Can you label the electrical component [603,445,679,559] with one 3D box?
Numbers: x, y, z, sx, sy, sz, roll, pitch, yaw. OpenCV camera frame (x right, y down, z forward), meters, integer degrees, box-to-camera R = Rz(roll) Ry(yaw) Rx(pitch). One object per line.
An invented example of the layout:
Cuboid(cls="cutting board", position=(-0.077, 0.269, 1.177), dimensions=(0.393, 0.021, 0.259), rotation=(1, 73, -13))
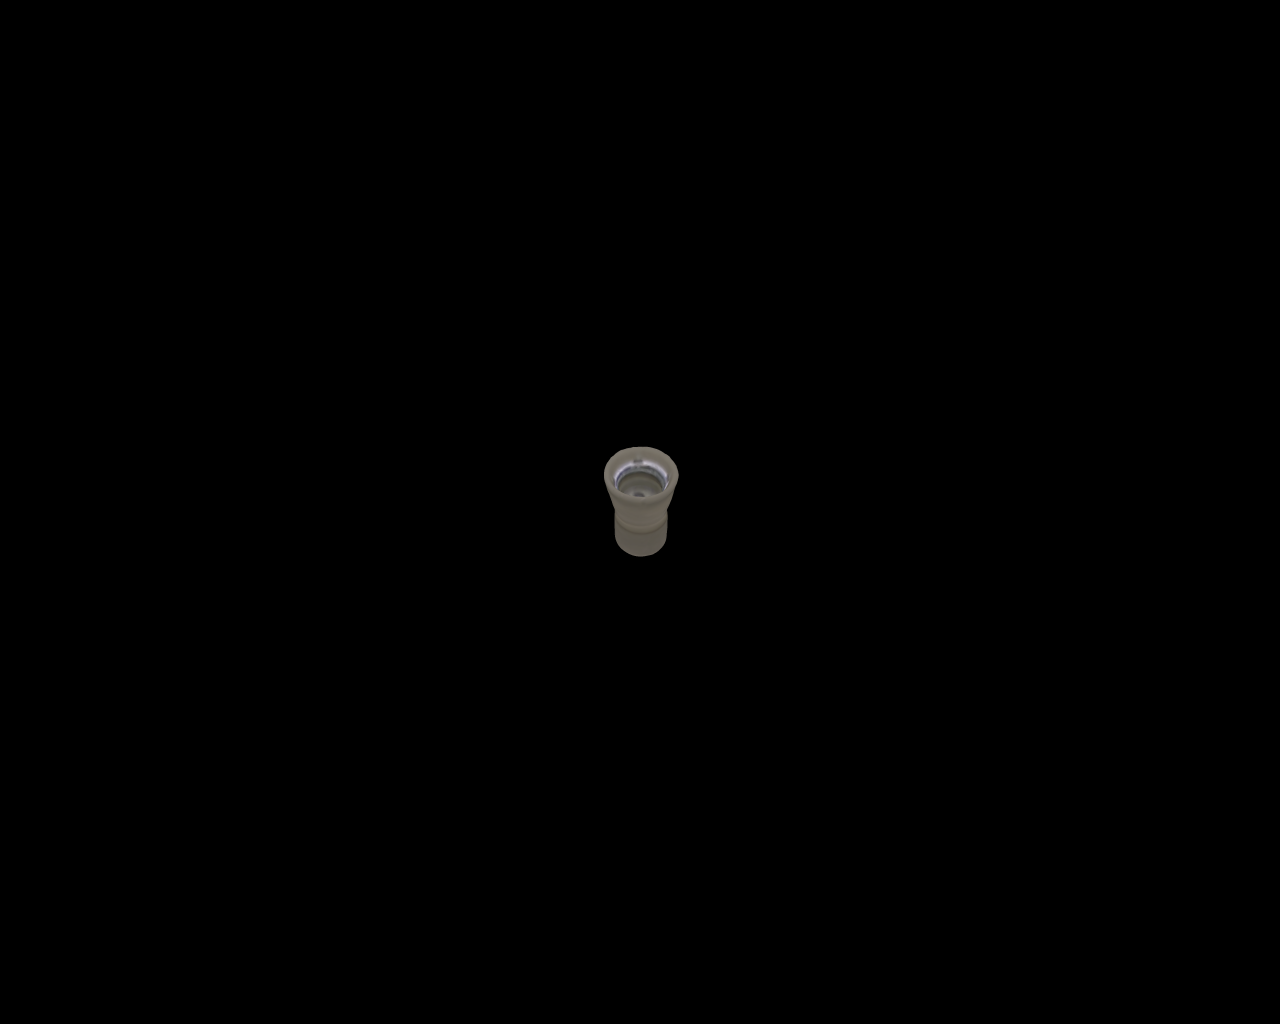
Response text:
Cuboid(cls="electrical component", position=(0.001, -0.003, 0.650), dimensions=(0.044, 0.044, 0.065), rotation=(0, -41, 0))
